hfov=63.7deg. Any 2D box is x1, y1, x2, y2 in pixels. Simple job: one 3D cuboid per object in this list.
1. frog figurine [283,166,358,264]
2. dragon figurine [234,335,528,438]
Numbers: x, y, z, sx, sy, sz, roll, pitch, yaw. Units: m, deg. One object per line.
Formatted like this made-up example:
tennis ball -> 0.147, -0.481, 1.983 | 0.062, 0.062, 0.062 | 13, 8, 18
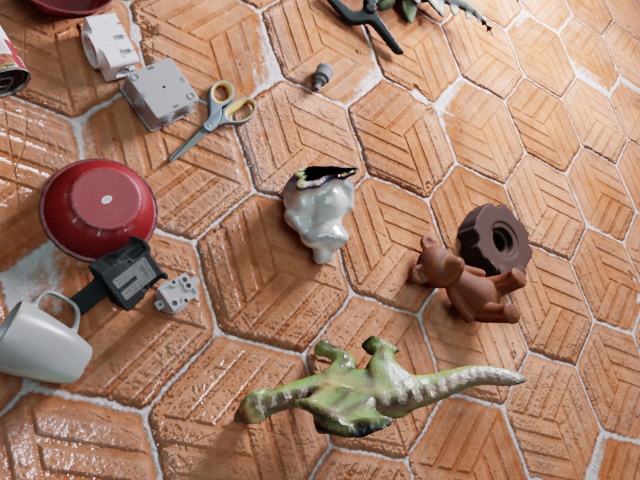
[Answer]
frog figurine -> 0.003, -0.045, 0.899 | 0.139, 0.123, 0.156 | -29, 125, -42
dragon figurine -> 0.075, 0.222, 0.713 | 0.244, 0.409, 0.122 | -19, 101, -71
